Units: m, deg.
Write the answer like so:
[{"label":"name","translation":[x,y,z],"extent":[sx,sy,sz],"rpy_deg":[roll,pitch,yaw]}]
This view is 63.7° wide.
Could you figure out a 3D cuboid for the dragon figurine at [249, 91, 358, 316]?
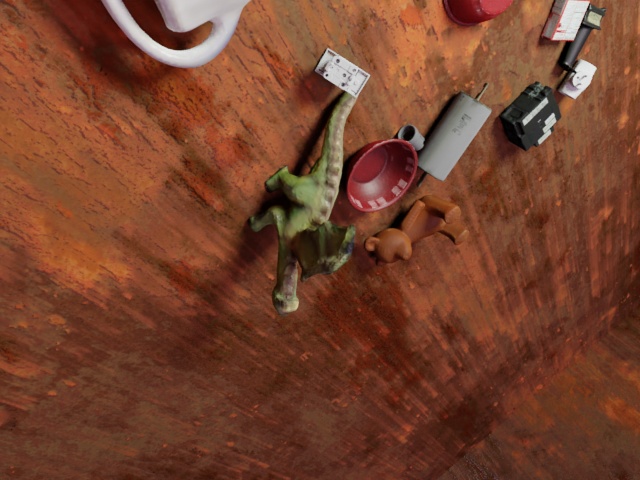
[{"label":"dragon figurine","translation":[0.003,-0.044,0.865],"extent":[0.122,0.247,0.404],"rpy_deg":[12,119,-35]}]

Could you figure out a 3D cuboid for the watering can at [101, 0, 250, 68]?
[{"label":"watering can","translation":[-0.167,-0.364,0.576],"extent":[0.225,0.106,0.340],"rpy_deg":[-31,137,-11]}]
